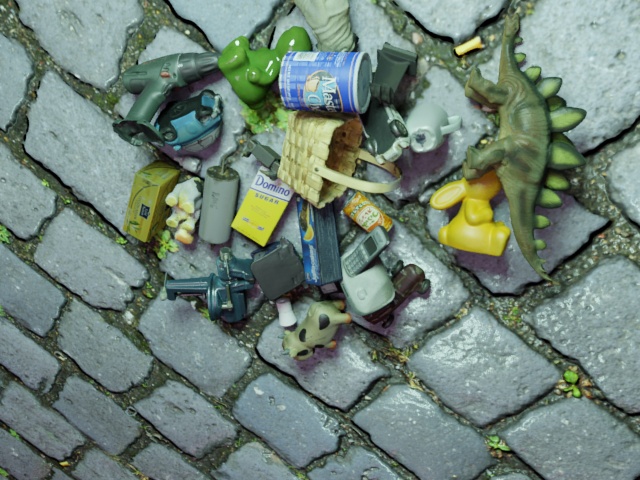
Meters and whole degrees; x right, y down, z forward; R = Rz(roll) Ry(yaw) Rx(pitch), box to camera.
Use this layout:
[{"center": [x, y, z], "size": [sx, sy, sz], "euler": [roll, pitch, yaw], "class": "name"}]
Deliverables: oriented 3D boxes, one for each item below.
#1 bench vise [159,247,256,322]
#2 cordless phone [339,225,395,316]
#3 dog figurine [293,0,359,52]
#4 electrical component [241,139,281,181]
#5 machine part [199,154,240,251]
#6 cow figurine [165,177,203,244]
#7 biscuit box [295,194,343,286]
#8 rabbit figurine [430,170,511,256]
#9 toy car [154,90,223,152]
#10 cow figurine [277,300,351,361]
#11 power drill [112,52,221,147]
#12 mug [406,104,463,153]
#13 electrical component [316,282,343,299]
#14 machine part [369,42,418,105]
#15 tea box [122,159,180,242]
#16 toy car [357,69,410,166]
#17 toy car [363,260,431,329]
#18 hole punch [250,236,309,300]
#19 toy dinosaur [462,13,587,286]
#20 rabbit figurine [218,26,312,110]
[{"center": [-0.274, 0.115, 1.312], "size": [0.241, 0.129, 0.223], "euler": [-2, 138, -1], "class": "bench vise"}, {"center": [0.118, 0.063, 1.132], "size": [0.147, 0.089, 0.184], "euler": [66, 148, 23], "class": "cordless phone"}, {"center": [-0.011, -0.416, 0.965], "size": [0.172, 0.121, 0.190], "euler": [36, 142, 26], "class": "dog figurine"}, {"center": [-0.119, -0.170, 1.131], "size": [0.102, 0.078, 0.045], "euler": [40, 103, 5], "class": "electrical component"}, {"center": [-0.231, -0.079, 1.227], "size": [0.079, 0.079, 0.243], "euler": [20, 122, 7], "class": "machine part"}, {"center": [-0.311, -0.069, 1.262], "size": [0.068, 0.098, 0.167], "euler": [18, 141, 1], "class": "cow figurine"}, {"center": [-0.002, -0.004, 1.162], "size": [0.059, 0.063, 0.202], "euler": [4, 103, 54], "class": "biscuit box"}, {"center": [0.304, -0.067, 1.059], "size": [0.163, 0.122, 0.173], "euler": [15, 108, 20], "class": "rabbit figurine"}, {"center": [-0.268, -0.244, 1.146], "size": [0.162, 0.109, 0.102], "euler": [-18, 137, 13], "class": "toy car"}, {"center": [-0.021, 0.224, 1.301], "size": [0.127, 0.086, 0.194], "euler": [11, 128, -24], "class": "cow figurine"}, {"center": [-0.316, -0.290, 1.077], "size": [0.232, 0.207, 0.086], "euler": [4, 158, 24], "class": "power drill"}, {"center": [0.209, -0.202, 1.001], "size": [0.110, 0.107, 0.080], "euler": [-2, 119, 21], "class": "mug"}, {"center": [0.012, 0.075, 1.252], "size": [0.075, 0.048, 0.119], "euler": [-21, 109, 26], "class": "electrical component"}, {"center": [0.128, -0.299, 0.961], "size": [0.084, 0.139, 0.039], "euler": [26, 149, 0], "class": "machine part"}, {"center": [-0.397, -0.092, 1.263], "size": [0.068, 0.098, 0.169], "euler": [27, 124, 3], "class": "tea box"}, {"center": [0.107, -0.229, 0.991], "size": [0.073, 0.056, 0.202], "euler": [-34, 61, 31], "class": "toy car"}, {"center": [0.165, 0.130, 1.232], "size": [0.089, 0.053, 0.202], "euler": [35, 121, -7], "class": "toy car"}, {"center": [-0.098, 0.063, 1.270], "size": [0.116, 0.092, 0.142], "euler": [-27, 106, -2], "class": "hole punch"}, {"center": [0.354, -0.152, 0.943], "size": [0.199, 0.105, 0.470], "euler": [0, 98, 11], "class": "toy dinosaur"}, {"center": [-0.087, -0.329, 1.026], "size": [0.170, 0.121, 0.159], "euler": [-25, 112, 12], "class": "rabbit figurine"}]
